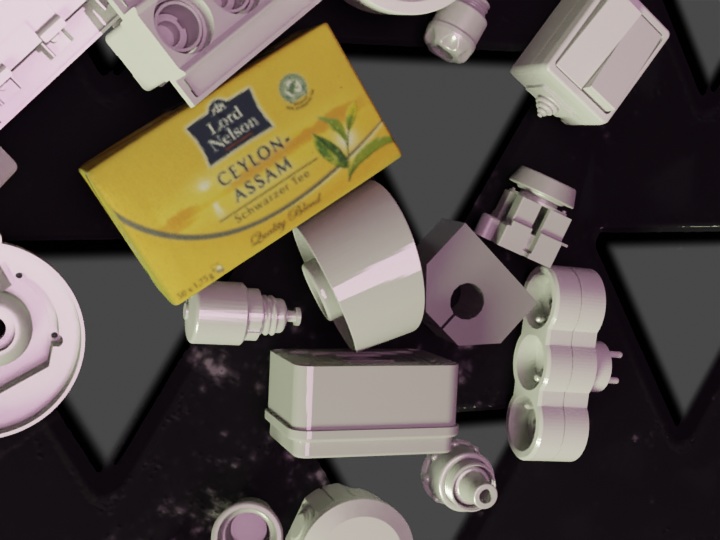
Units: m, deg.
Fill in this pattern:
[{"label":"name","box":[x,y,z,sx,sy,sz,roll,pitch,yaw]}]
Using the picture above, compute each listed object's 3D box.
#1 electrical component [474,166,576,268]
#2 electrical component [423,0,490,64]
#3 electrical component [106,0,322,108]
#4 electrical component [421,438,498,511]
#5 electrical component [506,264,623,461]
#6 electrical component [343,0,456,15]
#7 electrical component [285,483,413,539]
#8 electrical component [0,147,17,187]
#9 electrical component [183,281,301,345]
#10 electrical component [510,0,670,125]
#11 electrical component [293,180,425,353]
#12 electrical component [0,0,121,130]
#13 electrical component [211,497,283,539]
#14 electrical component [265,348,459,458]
[{"label":"electrical component","box":[0.118,-0.038,0.740,0.066,0.048,0.055,23,97,-20]},{"label":"electrical component","box":[0.069,-0.169,0.711,0.035,0.035,0.061,31,84,-20]},{"label":"electrical component","box":[-0.086,-0.159,0.629,0.121,0.063,0.078,-46,109,-27]},{"label":"electrical component","box":[0.073,0.146,0.739,0.048,0.062,0.048,-3,98,-19]},{"label":"electrical component","box":[0.153,0.067,0.762,0.074,0.052,0.138,5,95,-20]},{"label":"electrical component","box":[0.020,-0.212,0.674,0.108,0.060,0.108,-3,98,-19]},{"label":"electrical component","box":[-0.008,0.186,0.723,0.080,0.051,0.080,-3,98,-19]},{"label":"electrical component","box":[-0.249,-0.058,0.584,0.048,0.099,0.099,-32,111,24]},{"label":"electrical component","box":[-0.076,0.028,0.684,0.078,0.040,0.040,4,96,-20]},{"label":"electrical component","box":[0.154,-0.142,0.729,0.062,0.061,0.096,38,84,-20]},{"label":"electrical component","box":[0.000,0.000,0.676,0.064,0.099,0.099,-26,105,-8]},{"label":"electrical component","box":[-0.190,-0.148,0.608,0.121,0.063,0.078,-46,109,-8]},{"label":"electrical component","box":[-0.071,0.167,0.690,0.044,0.065,0.044,0,85,-4]},{"label":"electrical component","box":[0.001,0.085,0.698,0.113,0.078,0.057,1,94,-19]}]
